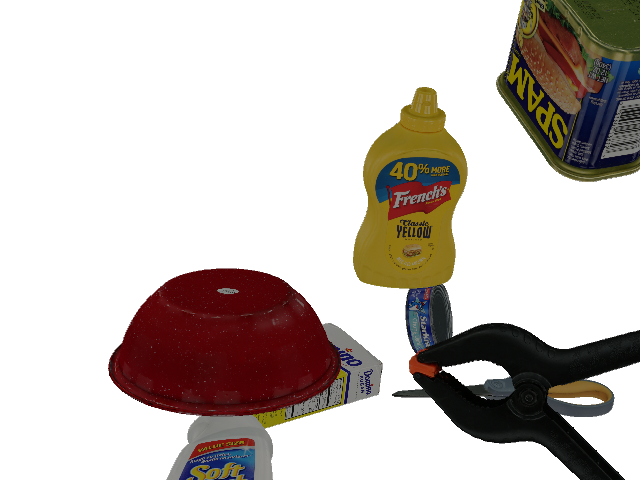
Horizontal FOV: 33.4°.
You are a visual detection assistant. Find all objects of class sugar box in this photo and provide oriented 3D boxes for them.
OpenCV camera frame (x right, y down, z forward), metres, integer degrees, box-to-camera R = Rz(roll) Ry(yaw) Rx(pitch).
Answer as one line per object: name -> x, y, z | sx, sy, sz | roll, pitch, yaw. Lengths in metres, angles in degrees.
sugar box -> -0.037, 0.133, 1.042 | 0.175, 0.048, 0.093 | -14, 32, -32

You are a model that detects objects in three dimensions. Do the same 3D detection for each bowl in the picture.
bowl -> -0.065, 0.060, 0.734 | 0.162, 0.055, 0.162 | 1, 18, -1

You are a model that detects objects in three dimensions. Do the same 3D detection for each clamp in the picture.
clamp -> 0.142, 0.110, 0.695 | 0.172, 0.120, 0.039 | 4, -1, 20

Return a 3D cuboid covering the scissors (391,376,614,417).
scissors -> 0.159, 0.122, 0.949 | 0.201, 0.016, 0.096 | 7, 27, -5

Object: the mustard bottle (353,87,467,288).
mustard bottle -> 0.087, -0.050, 0.996 | 0.096, 0.192, 0.058 | 1, 27, -7

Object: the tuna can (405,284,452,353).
tuna can -> 0.129, 0.093, 1.263 | 0.034, 0.086, 0.086 | -6, -2, 22

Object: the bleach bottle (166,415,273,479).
bleach bottle -> -0.090, 0.210, 0.873 | 0.102, 0.068, 0.251 | -1, 24, -1

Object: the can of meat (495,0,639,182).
can of meat -> 0.144, -0.097, 0.580 | 0.057, 0.084, 0.102 | -10, 48, -15
